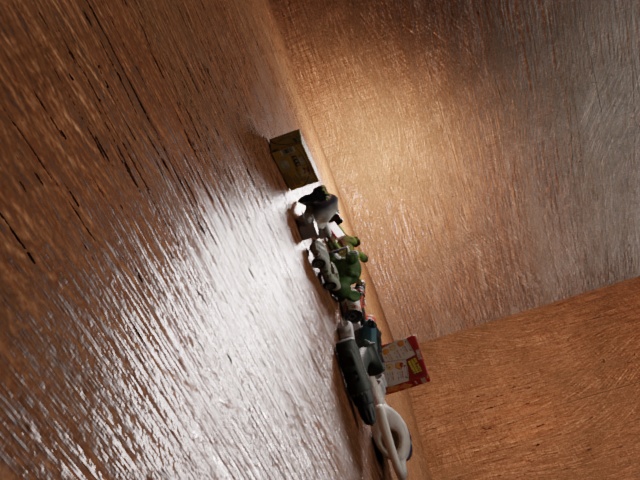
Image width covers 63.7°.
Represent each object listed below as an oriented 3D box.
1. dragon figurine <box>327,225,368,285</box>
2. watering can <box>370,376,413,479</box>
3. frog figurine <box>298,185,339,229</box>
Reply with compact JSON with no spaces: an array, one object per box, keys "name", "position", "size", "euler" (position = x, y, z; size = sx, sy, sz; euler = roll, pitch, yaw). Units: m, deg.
[{"name":"dragon figurine","position":[0.089,0.019,2.136],"size":[0.418,0.121,0.240],"euler":[65,12,26]},{"name":"watering can","position":[0.202,0.547,1.573],"size":[0.220,0.104,0.355],"euler":[61,11,-58]},{"name":"frog figurine","position":[0.005,-0.085,1.686],"size":[0.140,0.123,0.156],"euler":[-57,147,-38]}]
